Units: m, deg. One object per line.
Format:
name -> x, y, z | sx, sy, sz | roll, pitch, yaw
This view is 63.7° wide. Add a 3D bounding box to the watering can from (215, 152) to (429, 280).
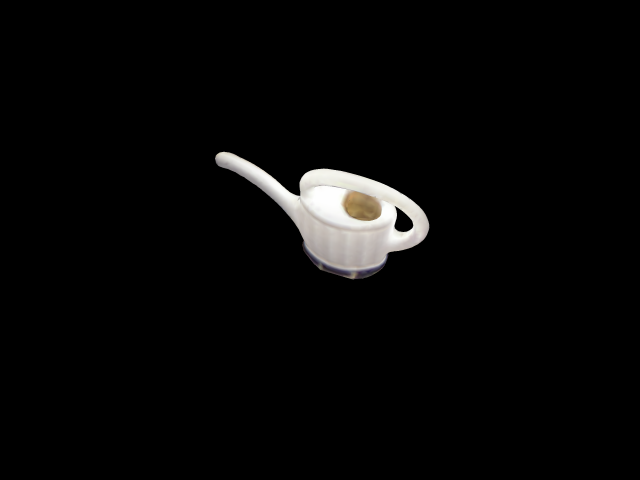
watering can -> 0.003, -0.043, 0.850 | 0.348, 0.106, 0.219 | 16, -34, 11
